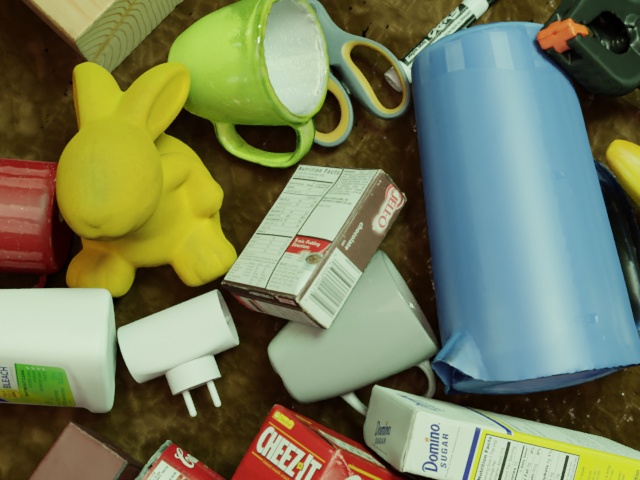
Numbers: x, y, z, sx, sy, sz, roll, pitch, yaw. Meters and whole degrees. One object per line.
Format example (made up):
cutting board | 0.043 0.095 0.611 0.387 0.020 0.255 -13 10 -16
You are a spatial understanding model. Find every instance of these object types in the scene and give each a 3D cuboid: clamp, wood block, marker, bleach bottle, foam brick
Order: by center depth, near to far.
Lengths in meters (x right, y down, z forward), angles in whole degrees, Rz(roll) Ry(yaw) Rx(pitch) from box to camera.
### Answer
bleach bottle | -0.269 0.074 0.729 0.250 0.103 0.068 1 57 -6
clamp | 0.215 -0.128 0.736 0.171 0.039 0.120 -17 82 -40
foam brick | -0.160 0.164 0.743 0.053 0.078 0.051 32 78 8
wood block | -0.211 -0.231 0.790 0.206 0.090 0.091 44 86 8
marker | 0.097 -0.158 0.797 0.121 0.020 0.020 -44 83 -2

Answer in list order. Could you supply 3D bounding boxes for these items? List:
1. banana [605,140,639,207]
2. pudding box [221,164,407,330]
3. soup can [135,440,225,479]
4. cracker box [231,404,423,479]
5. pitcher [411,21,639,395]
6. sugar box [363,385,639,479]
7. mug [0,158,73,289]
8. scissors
banana | 0.251 0.020 0.715 0.069 0.037 0.198 -13 81 -18
pudding box | -0.005 0.001 0.738 0.039 0.090 0.113 47 67 -33
soup can | -0.083 0.196 0.741 0.102 0.068 0.068 33 86 6
cracker box | -0.015 0.233 0.682 0.072 0.164 0.213 28 85 44
pitcher | 0.142 -0.019 0.732 0.145 0.149 0.243 -11 79 18
sugar box | 0.123 0.140 0.697 0.176 0.093 0.048 12 89 -13
mug | -0.226 -0.007 0.771 0.081 0.093 0.117 3 114 -1
scissors | -0.015 -0.151 0.803 0.096 0.016 0.202 -47 73 10
